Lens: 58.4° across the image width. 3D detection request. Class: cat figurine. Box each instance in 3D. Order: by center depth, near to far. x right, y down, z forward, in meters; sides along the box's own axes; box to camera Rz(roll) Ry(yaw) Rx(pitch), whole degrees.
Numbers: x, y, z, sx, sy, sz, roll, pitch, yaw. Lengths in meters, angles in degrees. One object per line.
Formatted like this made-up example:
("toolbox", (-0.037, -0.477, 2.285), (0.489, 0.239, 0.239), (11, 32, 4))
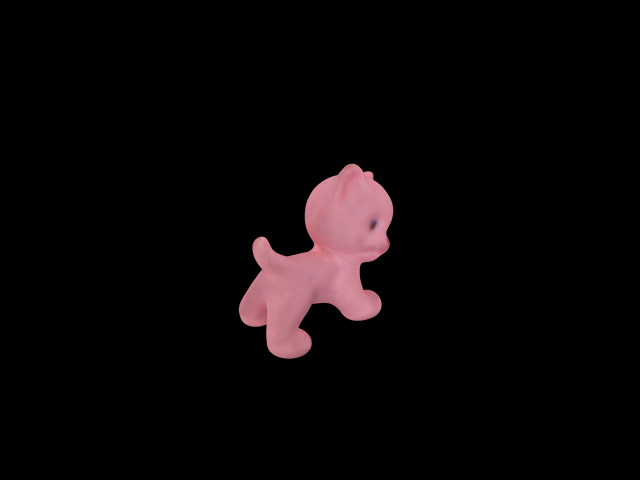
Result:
("cat figurine", (0.004, 0.001, 0.400), (0.128, 0.118, 0.067), (-24, 38, -34))
